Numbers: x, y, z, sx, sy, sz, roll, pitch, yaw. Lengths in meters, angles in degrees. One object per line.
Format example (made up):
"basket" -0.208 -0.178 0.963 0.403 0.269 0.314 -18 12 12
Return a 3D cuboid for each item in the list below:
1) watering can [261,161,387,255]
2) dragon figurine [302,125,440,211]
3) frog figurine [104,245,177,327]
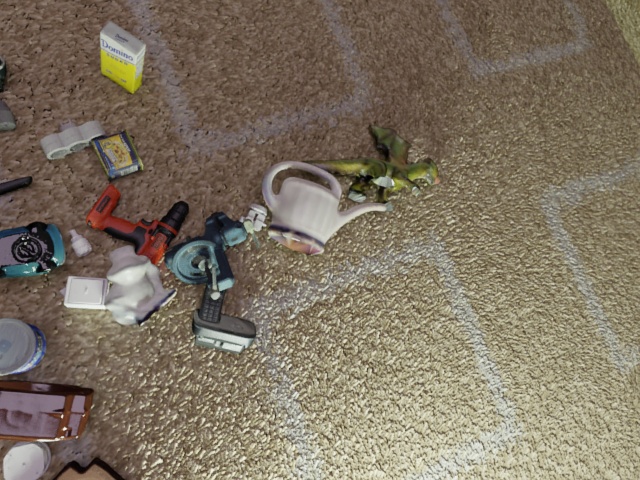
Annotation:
"watering can" 0.004 -0.066 1.313 0.346 0.227 0.103 21 -15 -18
"dragon figurine" 0.161 -0.224 1.441 0.409 0.249 0.119 20 -38 -11
"frog figurine" -0.408 0.098 1.110 0.139 0.159 0.121 -43 7 -28
